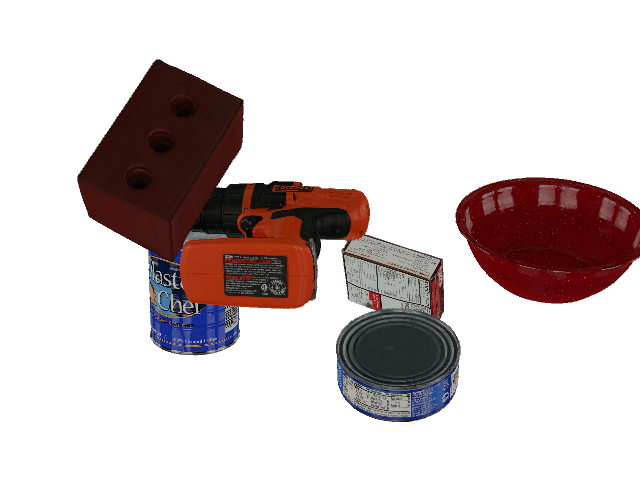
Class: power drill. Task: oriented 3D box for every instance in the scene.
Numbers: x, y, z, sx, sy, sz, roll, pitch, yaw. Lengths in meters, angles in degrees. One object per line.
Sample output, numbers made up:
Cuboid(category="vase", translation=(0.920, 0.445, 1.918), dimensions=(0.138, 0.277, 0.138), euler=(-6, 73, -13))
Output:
Cuboid(category="power drill", translation=(-0.058, -0.005, 0.904), dimensions=(0.184, 0.057, 0.187), euler=(0, 21, 10))

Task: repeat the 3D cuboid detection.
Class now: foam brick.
Cuboid(category="foam brick", translation=(-0.079, -0.040, 0.542), dimensions=(0.053, 0.078, 0.051), euler=(26, -21, 5))

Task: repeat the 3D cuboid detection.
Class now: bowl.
Cuboid(category="bowl", translation=(0.192, 0.006, 0.897), dimensions=(0.162, 0.055, 0.162), euler=(0, 30, 0))

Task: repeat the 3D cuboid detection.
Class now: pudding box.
Cuboid(category="pudding box", translation=(0.083, 0.045, 1.204), dimensions=(0.114, 0.039, 0.090), euler=(17, -38, 21))

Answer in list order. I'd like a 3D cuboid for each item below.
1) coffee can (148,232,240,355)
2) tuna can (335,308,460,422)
Cuboid(category="coffee can", translation=(-0.140, 0.042, 1.189), dimensions=(0.103, 0.140, 0.103), euler=(2, 23, -1))
Cuboid(category="tuna can", translation=(0.054, 0.086, 0.742), dimensions=(0.086, 0.034, 0.086), euler=(-2, 34, 1))
